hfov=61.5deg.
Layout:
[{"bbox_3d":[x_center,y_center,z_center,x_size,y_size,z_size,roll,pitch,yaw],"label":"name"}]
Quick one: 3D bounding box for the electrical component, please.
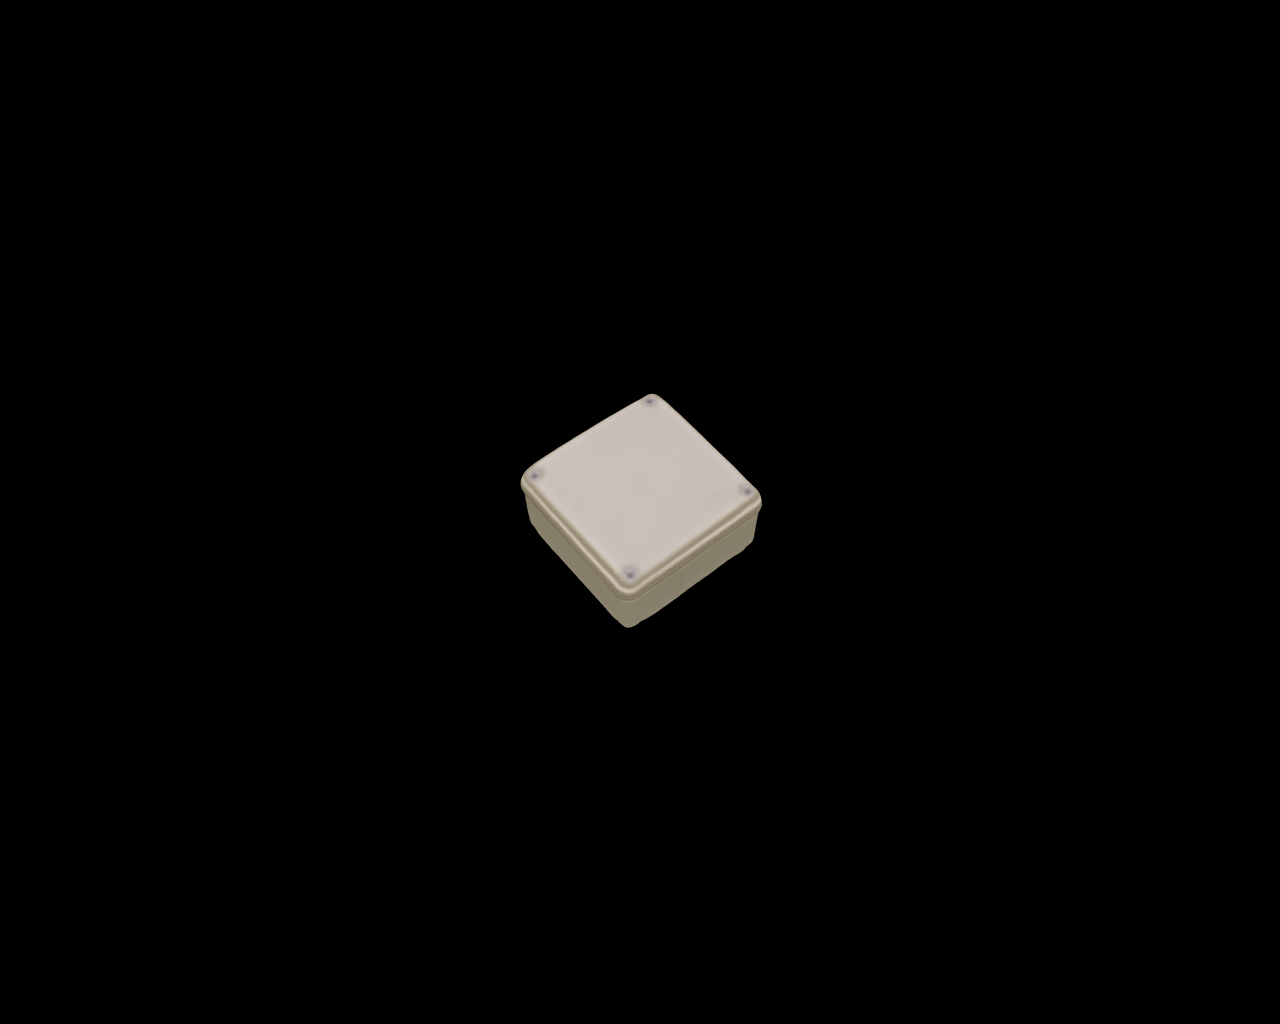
[{"bbox_3d":[0.001,-0.003,0.650,0.109,0.109,0.056,-33,-28,-20],"label":"electrical component"}]
